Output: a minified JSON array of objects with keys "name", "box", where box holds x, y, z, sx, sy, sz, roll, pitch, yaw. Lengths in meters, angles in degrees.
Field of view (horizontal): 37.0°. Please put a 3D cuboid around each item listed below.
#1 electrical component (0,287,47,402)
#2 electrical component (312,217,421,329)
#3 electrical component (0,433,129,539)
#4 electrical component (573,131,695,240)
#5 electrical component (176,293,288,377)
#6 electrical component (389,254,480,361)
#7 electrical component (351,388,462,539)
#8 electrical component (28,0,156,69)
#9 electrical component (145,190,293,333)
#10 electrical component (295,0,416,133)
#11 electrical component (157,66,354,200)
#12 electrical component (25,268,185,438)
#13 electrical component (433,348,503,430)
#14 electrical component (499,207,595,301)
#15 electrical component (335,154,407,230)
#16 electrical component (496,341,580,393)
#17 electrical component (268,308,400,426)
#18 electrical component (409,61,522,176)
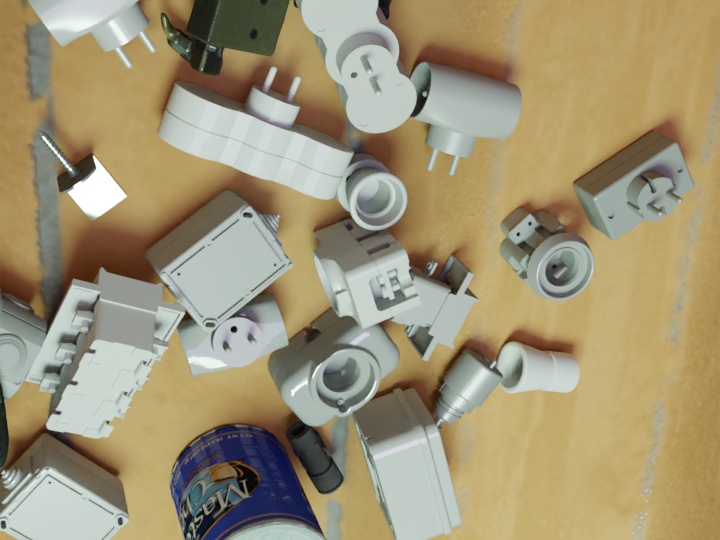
[{"name":"electrical component","box":[-0.260,0.051,0.747,0.051,0.080,0.080,33,99,-33]},{"name":"electrical component","box":[0.000,0.000,0.808,0.056,0.089,0.050,-22,118,-9]},{"name":"electrical component","box":[-0.233,0.171,0.818,0.061,0.061,0.096,-46,119,5]},{"name":"electrical component","box":[0.231,-0.063,0.869,0.083,0.075,0.047,-34,119,-3]},{"name":"electrical component","box":[-0.094,0.051,0.805,0.077,0.079,0.043,-18,99,-11]},{"name":"electrical component","box":[0.053,0.026,0.866,0.064,0.042,0.081,21,103,-22]},{"name":"electrical component","box":[0.039,0.165,0.901,0.057,0.078,0.113,-19,117,-7]},{"name":"electrical component","box":[-0.164,-0.170,0.702,0.077,0.044,0.079,-34,119,-3]},{"name":"electrical component","box":[-0.100,-0.013,0.788,0.096,0.061,0.061,-39,119,-9]},{"name":"electrical component","box":[0.001,-0.146,0.733,0.052,0.073,0.138,-24,135,4]},{"name":"electrical component","box":[-0.066,-0.106,0.760,0.138,0.052,0.073,18,105,-25]},{"name":"electrical component","box":[-0.183,0.063,0.758,0.079,0.063,0.121,16,136,-23]},{"name":"electrical component","box":[0.087,0.103,0.912,0.040,0.040,0.078,33,99,-28]},{"name":"electrical component","box":[0.155,-0.010,0.876,0.058,0.057,0.078,-42,119,2]},{"name":"electrical component","box":[0.006,-0.060,0.804,0.045,0.055,0.045,-7,115,-16]},{"name":"electrical component","box":[0.156,0.087,0.929,0.065,0.044,0.044,8,110,-27]},{"name":"electrical component","box":[-0.020,0.075,0.851,0.095,0.059,0.053,-38,119,0]},{"name":"electrical component","box":[0.072,-0.110,0.811,0.077,0.044,0.079,10,109,-23]}]
